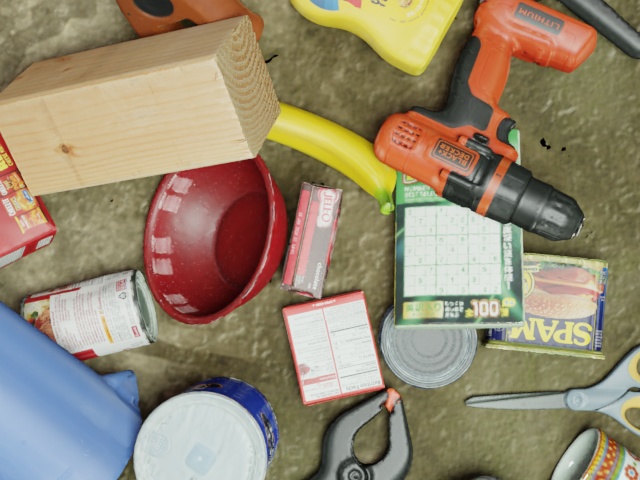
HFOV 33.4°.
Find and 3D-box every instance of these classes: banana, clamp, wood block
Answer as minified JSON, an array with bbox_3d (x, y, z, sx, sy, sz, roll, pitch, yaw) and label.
[{"bbox_3d":[-0.009,-0.087,0.927,0.198,0.069,0.037,28,113,14],"label":"banana"},{"bbox_3d":[0.037,0.214,0.926,0.120,0.039,0.171,34,89,2],"label":"clamp"},{"bbox_3d":[-0.149,-0.108,0.875,0.206,0.090,0.091,-8,120,20],"label":"wood block"},{"bbox_3d":[0.207,-0.258,0.938,0.210,0.036,0.164,13,89,5],"label":"clamp"}]

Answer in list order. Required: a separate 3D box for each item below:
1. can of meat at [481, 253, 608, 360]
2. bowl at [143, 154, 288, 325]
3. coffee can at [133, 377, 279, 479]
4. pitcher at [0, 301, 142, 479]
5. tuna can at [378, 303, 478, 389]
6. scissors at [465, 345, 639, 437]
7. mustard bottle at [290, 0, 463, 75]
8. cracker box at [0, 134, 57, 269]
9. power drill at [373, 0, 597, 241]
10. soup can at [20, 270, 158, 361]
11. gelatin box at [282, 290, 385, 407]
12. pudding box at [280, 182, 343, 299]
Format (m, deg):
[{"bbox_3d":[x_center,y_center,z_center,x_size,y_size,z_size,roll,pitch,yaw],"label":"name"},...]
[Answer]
[{"bbox_3d":[0.195,0.056,0.918,0.102,0.057,0.084,6,86,2],"label":"can of meat"},{"bbox_3d":[-0.079,-0.005,0.908,0.162,0.055,0.162,-12,72,40],"label":"bowl"},{"bbox_3d":[-0.089,0.170,0.881,0.103,0.140,0.103,0,88,2],"label":"coffee can"},{"bbox_3d":[-0.272,0.119,0.826,0.145,0.149,0.242,-30,119,26],"label":"pitcher"},{"bbox_3d":[0.094,0.086,0.931,0.086,0.034,0.086,0,89,2],"label":"tuna can"},{"bbox_3d":[0.235,0.122,0.934,0.202,0.016,0.096,13,87,2],"label":"scissors"},{"bbox_3d":[0.027,-0.229,0.934,0.191,0.058,0.096,29,88,3],"label":"mustard bottle"},{"bbox_3d":[-0.357,-0.026,0.898,0.213,0.072,0.164,-29,86,-23],"label":"cracker box"},{"bbox_3d":[0.162,-0.107,0.897,0.184,0.057,0.187,27,73,8],"label":"power drill"},{"bbox_3d":[-0.199,0.069,0.926,0.102,0.068,0.068,-14,87,1],"label":"soup can"},{"bbox_3d":[0.012,0.095,0.936,0.073,0.030,0.089,-13,87,0],"label":"gelatin box"},{"bbox_3d":[-0.006,0.001,0.898,0.039,0.113,0.090,13,89,-1],"label":"pudding box"}]
